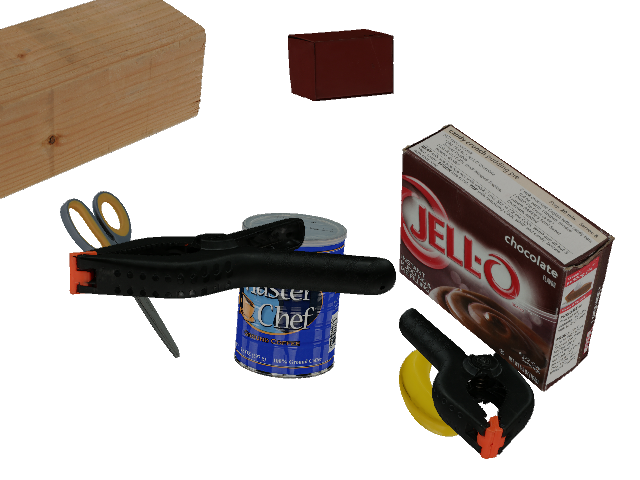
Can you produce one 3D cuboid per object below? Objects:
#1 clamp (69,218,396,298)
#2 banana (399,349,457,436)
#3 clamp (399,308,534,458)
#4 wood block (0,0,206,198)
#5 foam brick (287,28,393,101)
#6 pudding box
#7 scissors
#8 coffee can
[{"bbox_3d":[-0.064,0.017,0.733,0.209,0.036,0.165,-6,13,-31],"label":"clamp"},{"bbox_3d":[0.128,0.180,1.259,0.069,0.037,0.198,9,21,-19],"label":"banana"},{"bbox_3d":[0.136,0.107,0.856,0.120,0.039,0.171,-5,33,-6],"label":"clamp"},{"bbox_3d":[-0.200,-0.124,0.862,0.090,0.091,0.205,36,45,27],"label":"wood block"},{"bbox_3d":[0.018,-0.151,0.917,0.078,0.051,0.053,-9,20,-24],"label":"foam brick"},{"bbox_3d":[0.088,0.007,0.538,0.039,0.090,0.114,-33,52,-25],"label":"pudding box"},{"bbox_3d":[-0.202,0.027,1.156,0.016,0.201,0.096,-28,21,32],"label":"scissors"},{"bbox_3d":[-0.031,0.052,1.059,0.103,0.140,0.103,5,15,-1],"label":"coffee can"}]
